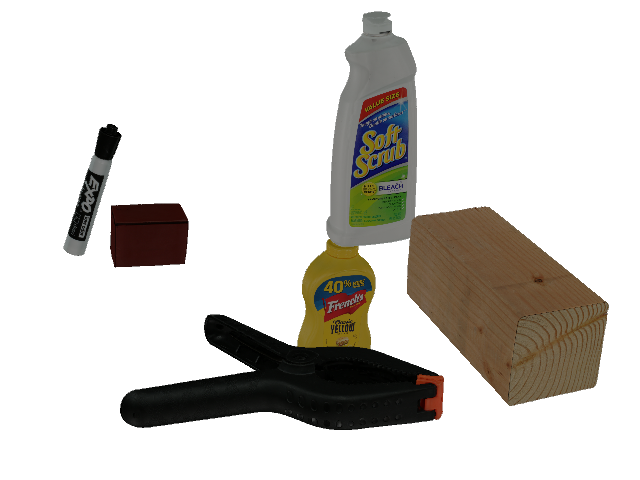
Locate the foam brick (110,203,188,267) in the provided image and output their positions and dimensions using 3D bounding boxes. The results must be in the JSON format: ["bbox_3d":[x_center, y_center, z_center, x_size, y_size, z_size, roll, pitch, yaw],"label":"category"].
[{"bbox_3d":[-0.184,-0.006,1.143,0.078,0.051,0.053,-2,24,-15],"label":"foam brick"}]

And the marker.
[{"bbox_3d":[-0.193,-0.043,0.905,0.020,0.121,0.020,19,22,-8],"label":"marker"}]

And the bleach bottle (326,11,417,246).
[{"bbox_3d":[0.054,-0.121,1.162,0.102,0.251,0.068,-6,26,-9],"label":"bleach bottle"}]

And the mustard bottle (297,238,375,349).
[{"bbox_3d":[0.023,0.071,1.377,0.096,0.192,0.058,-4,25,-18],"label":"mustard bottle"}]

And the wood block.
[{"bbox_3d":[0.165,0.053,0.991,0.090,0.090,0.206,-8,28,-19],"label":"wood block"}]

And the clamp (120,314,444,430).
[{"bbox_3d":[-0.017,0.094,0.757,0.210,0.036,0.164,3,19,8],"label":"clamp"}]
